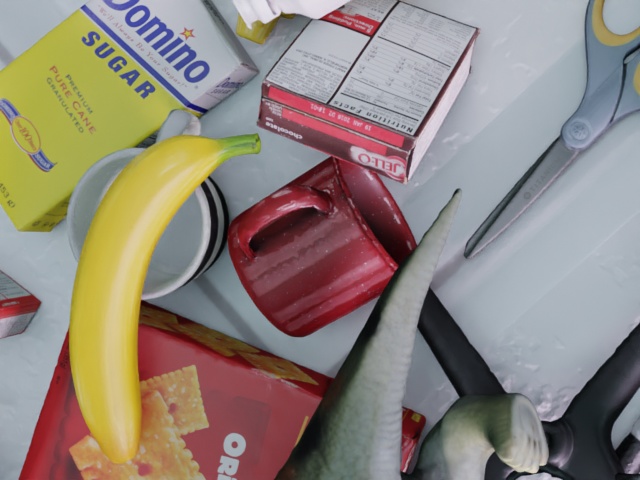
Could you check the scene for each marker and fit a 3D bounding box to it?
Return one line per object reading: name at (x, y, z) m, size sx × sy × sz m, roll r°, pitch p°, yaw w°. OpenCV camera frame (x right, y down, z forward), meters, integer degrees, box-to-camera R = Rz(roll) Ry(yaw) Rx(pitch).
marker at (0.200, 0.087, 0.602) m, size 0.020 × 0.020 × 0.121 m, roll 33°, pitch 98°, yaw 10°

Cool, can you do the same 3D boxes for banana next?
banana at (-0.100, 0.022, 0.577) m, size 0.070 × 0.037 × 0.198 m, roll 24°, pitch 98°, yaw 11°

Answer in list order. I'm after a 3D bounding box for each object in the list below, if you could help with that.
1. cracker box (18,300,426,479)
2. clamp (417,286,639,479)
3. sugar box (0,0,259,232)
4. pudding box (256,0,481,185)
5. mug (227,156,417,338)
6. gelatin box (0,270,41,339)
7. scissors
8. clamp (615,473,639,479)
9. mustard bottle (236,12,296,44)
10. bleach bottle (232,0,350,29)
cracker box at (-0.067, 0.144, 0.639) m, size 0.214 × 0.072 × 0.164 m, roll 22°, pitch 97°, yaw 11°
clamp at (0.129, 0.106, 0.576) m, size 0.165 × 0.036 × 0.210 m, roll -6°, pitch 64°, yaw 12°
sugar box at (-0.135, -0.091, 0.660) m, size 0.176 × 0.048 × 0.093 m, roll -36°, pitch 84°, yaw 13°
pudding box at (0.029, -0.090, 0.593) m, size 0.090 × 0.113 × 0.039 m, roll 23°, pitch 141°, yaw 11°
mug at (-0.004, 0.001, 0.600) m, size 0.082 × 0.117 × 0.093 m, roll -31°, pitch 65°, yaw 17°
gelatin box at (-0.232, 0.029, 0.672) m, size 0.089 × 0.073 × 0.030 m, roll 35°, pitch 99°, yaw 9°
scissors at (0.144, -0.082, 0.612) m, size 0.202 × 0.016 × 0.096 m, roll -33°, pitch 83°, yaw 12°
clamp at (0.239, 0.117, 0.566) m, size 0.171 × 0.039 × 0.120 m, roll 33°, pitch 74°, yaw -17°
mustard bottle at (-0.007, -0.207, 0.620) m, size 0.096 × 0.058 × 0.192 m, roll 22°, pitch 96°, yaw 2°
bleach bottle at (0.065, -0.185, 0.566) m, size 0.251 × 0.102 × 0.068 m, roll -30°, pitch 74°, yaw 5°
